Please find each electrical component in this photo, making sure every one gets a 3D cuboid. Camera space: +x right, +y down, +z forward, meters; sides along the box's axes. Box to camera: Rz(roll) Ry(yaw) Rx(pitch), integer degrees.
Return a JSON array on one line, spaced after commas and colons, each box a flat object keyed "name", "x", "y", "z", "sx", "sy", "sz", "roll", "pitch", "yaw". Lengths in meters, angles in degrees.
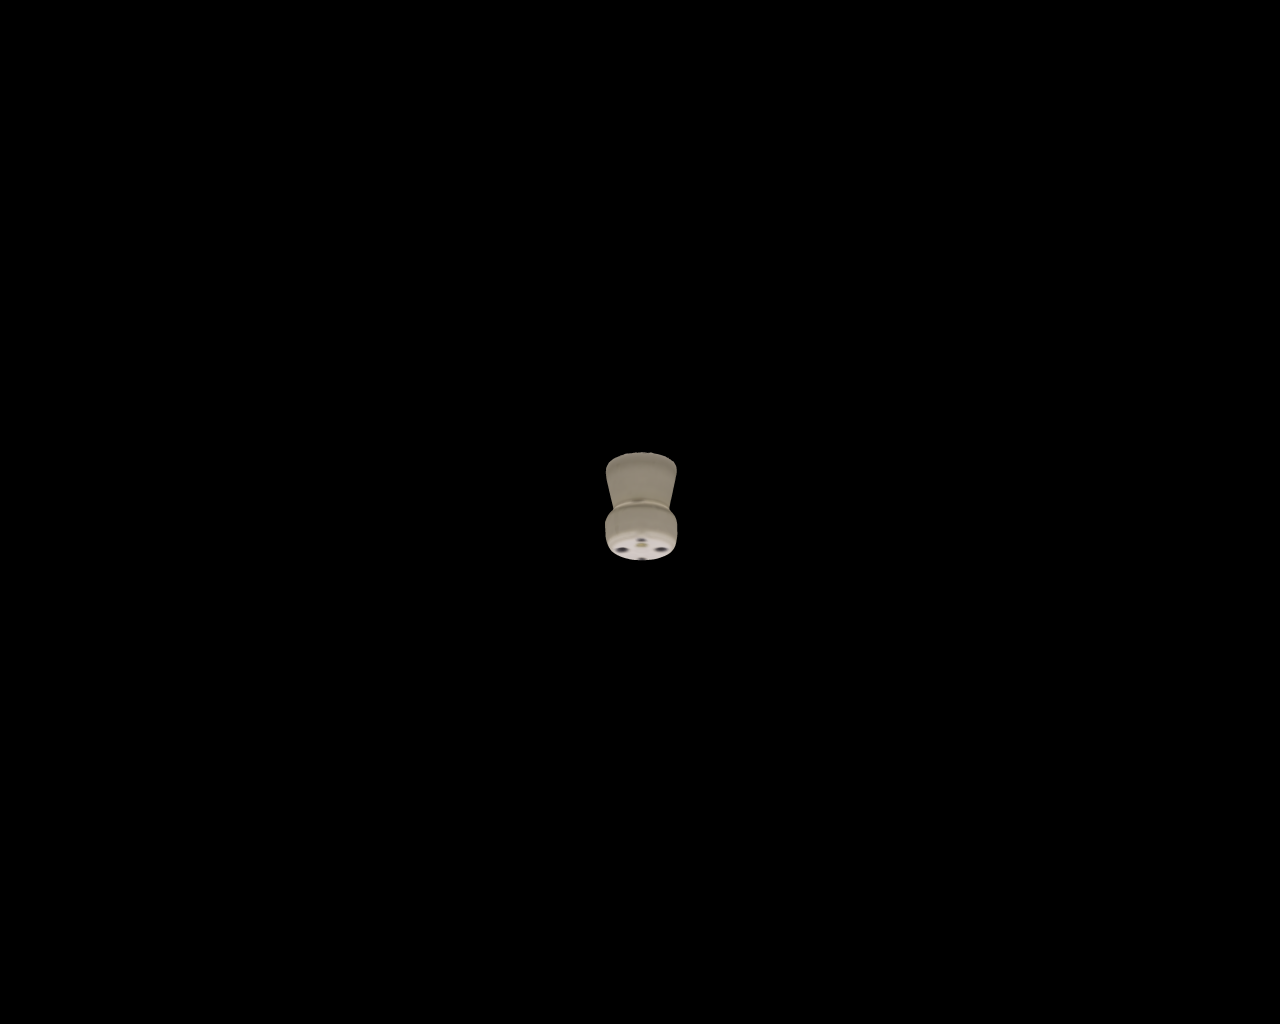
[{"name": "electrical component", "x": 0.001, "y": -0.003, "z": 0.650, "sx": 0.045, "sy": 0.055, "sz": 0.044, "roll": 0, "pitch": -24, "yaw": 0}]
